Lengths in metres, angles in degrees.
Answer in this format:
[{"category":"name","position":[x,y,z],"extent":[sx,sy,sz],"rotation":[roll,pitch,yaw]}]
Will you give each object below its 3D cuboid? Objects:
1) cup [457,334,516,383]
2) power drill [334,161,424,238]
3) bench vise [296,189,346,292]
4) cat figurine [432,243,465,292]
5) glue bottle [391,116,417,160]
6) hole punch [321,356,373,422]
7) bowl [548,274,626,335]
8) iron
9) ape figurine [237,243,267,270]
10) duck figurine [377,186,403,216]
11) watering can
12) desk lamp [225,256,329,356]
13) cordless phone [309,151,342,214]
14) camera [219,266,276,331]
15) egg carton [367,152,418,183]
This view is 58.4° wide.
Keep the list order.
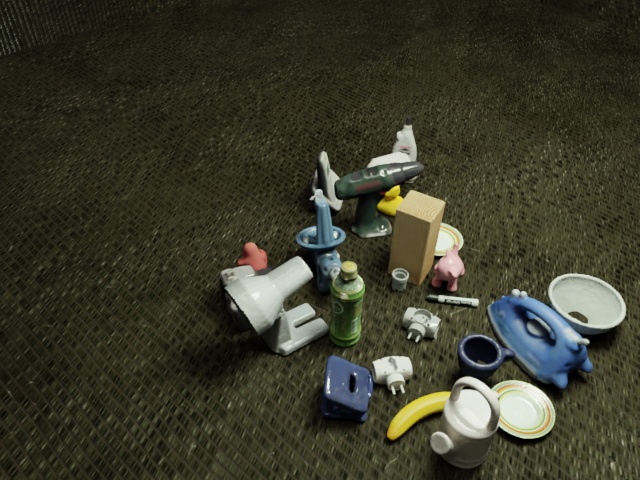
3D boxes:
[{"category":"cup","position":[0.336,0.256,1.182],"extent":[0.117,0.095,0.091],"rotation":[0,42,-1]},{"category":"power drill","position":[0.149,-0.109,1.499],"extent":[0.230,0.208,0.075],"rotation":[-7,42,-9]},{"category":"bench vise","position":[0.023,0.001,1.366],"extent":[0.122,0.220,0.206],"rotation":[-24,48,-25]},{"category":"cat figurine","position":[0.315,0.061,1.382],"extent":[0.067,0.118,0.128],"rotation":[16,44,17]},{"category":"glue bottle","position":[0.260,-0.300,1.742],"extent":[0.078,0.173,0.037],"rotation":[2,42,2]},{"category":"hole punch","position":[0.055,0.293,1.137],"extent":[0.101,0.091,0.108],"rotation":[5,42,4]},{"category":"bowl","position":[0.600,0.159,1.311],"extent":[0.167,0.075,0.167],"rotation":[1,42,0]},{"category":"iron","position":[0.463,0.185,1.229],"extent":[0.119,0.141,0.257],"rotation":[-22,47,-23]},{"category":"ape figurine","position":[-0.166,0.044,1.409],"extent":[0.078,0.092,0.076],"rotation":[-14,44,-16]},{"category":"duck figurine","position":[0.204,-0.121,1.607],"extent":[0.104,0.086,0.078],"rotation":[33,51,30]},{"category":"watering can","position":[0.267,0.326,1.028],"extent":[0.100,0.194,0.173],"rotation":[19,45,19]},{"category":"desk lamp","position":[-0.089,0.140,1.212],"extent":[0.204,0.214,0.117],"rotation":[-25,48,-26]},{"category":"cordless phone","position":[0.020,-0.181,1.594],"extent":[0.094,0.185,0.147],"rotation":[4,42,3]},{"category":"camera","position":[-0.154,0.114,1.324],"extent":[0.137,0.101,0.142],"rotation":[-16,45,-18]},{"category":"egg carton","position":[0.217,-0.206,1.714],"extent":[0.150,0.069,0.107],"rotation":[-19,45,-21]}]
